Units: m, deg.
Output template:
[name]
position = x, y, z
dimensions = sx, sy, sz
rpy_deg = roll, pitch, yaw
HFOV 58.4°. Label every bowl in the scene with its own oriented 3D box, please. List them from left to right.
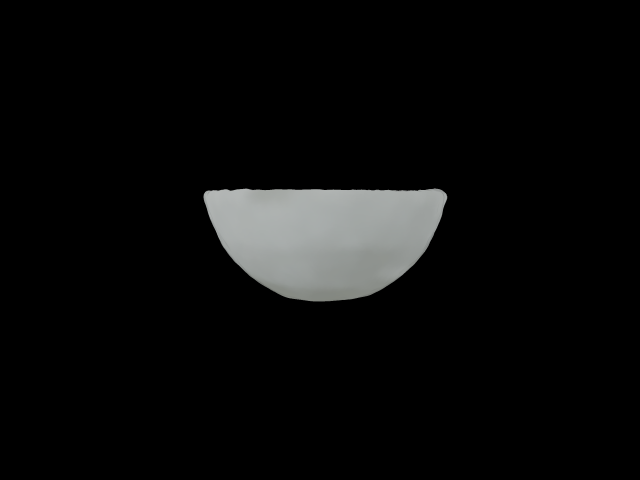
[bowl]
position = 0.004, 0.001, 0.400
dimensions = 0.167, 0.075, 0.167
rpy_deg = 0, 4, 0
